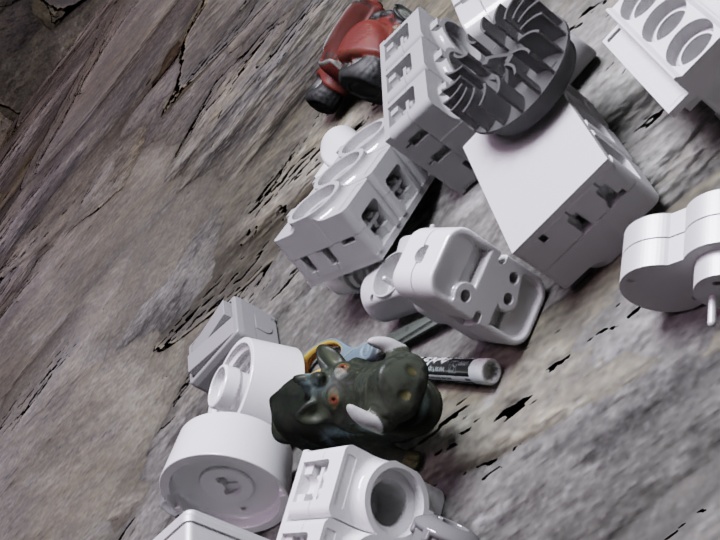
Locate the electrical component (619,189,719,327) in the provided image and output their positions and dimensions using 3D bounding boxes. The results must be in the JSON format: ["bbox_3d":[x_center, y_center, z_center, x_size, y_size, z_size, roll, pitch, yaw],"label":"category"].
[{"bbox_3d":[0.206,-0.002,0.601,0.138,0.052,0.073,-25,42,46],"label":"electrical component"}]

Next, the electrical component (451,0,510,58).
[{"bbox_3d":[0.123,-0.232,0.959,0.059,0.053,0.095,-33,32,17],"label":"electrical component"}]

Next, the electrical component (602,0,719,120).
[{"bbox_3d":[0.221,-0.151,0.718,0.078,0.063,0.121,-48,29,20],"label":"electrical component"}]

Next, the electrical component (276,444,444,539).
[{"bbox_3d":[-0.007,0.201,0.704,0.062,0.089,0.150,-20,46,50],"label":"electrical component"}]

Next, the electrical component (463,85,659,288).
[{"bbox_3d":[0.141,-0.068,0.766,0.089,0.062,0.150,-47,29,21],"label":"electrical component"}]

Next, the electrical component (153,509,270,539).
[{"bbox_3d":[-0.119,0.247,0.823,0.109,0.109,0.056,-44,33,26],"label":"electrical component"}]

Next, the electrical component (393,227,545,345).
[{"bbox_3d":[0.074,0.011,0.759,0.059,0.095,0.053,2,64,60],"label":"electrical component"}]

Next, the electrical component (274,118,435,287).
[{"bbox_3d":[0.000,-0.065,0.939,0.089,0.061,0.150,-21,26,42],"label":"electrical component"}]

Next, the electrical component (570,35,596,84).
[{"bbox_3d":[0.153,-0.155,0.860,0.065,0.044,0.044,-59,27,8],"label":"electrical component"}]

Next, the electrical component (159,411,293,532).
[{"bbox_3d":[-0.107,0.163,0.896,0.108,0.108,0.060,-38,28,34],"label":"electrical component"}]

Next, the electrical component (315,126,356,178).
[{"bbox_3d":[-0.019,-0.100,1.082,0.079,0.044,0.077,-54,28,8],"label":"electrical component"}]

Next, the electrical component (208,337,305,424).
[{"bbox_3d":[-0.101,0.112,0.962,0.108,0.060,0.108,-49,29,41],"label":"electrical component"}]

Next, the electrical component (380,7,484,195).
[{"bbox_3d":[0.072,-0.152,0.935,0.062,0.089,0.150,-41,32,31],"label":"electrical component"}]

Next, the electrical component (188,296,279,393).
[{"bbox_3d":[-0.132,0.083,1.064,0.096,0.061,0.061,-47,29,20],"label":"electrical component"}]

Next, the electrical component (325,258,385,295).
[{"bbox_3d":[0.000,0.000,0.953,0.078,0.040,0.040,-10,54,55],"label":"electrical component"}]

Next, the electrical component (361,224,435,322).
[{"bbox_3d":[0.045,-0.002,0.877,0.077,0.044,0.079,-21,44,49],"label":"electrical component"}]

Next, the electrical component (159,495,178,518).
[{"bbox_3d":[-0.155,0.201,1.001,0.062,0.043,0.043,-60,27,-6],"label":"electrical component"}]

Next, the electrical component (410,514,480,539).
[{"bbox_3d":[0.047,0.189,0.679,0.048,0.048,0.062,17,84,62],"label":"electrical component"}]
